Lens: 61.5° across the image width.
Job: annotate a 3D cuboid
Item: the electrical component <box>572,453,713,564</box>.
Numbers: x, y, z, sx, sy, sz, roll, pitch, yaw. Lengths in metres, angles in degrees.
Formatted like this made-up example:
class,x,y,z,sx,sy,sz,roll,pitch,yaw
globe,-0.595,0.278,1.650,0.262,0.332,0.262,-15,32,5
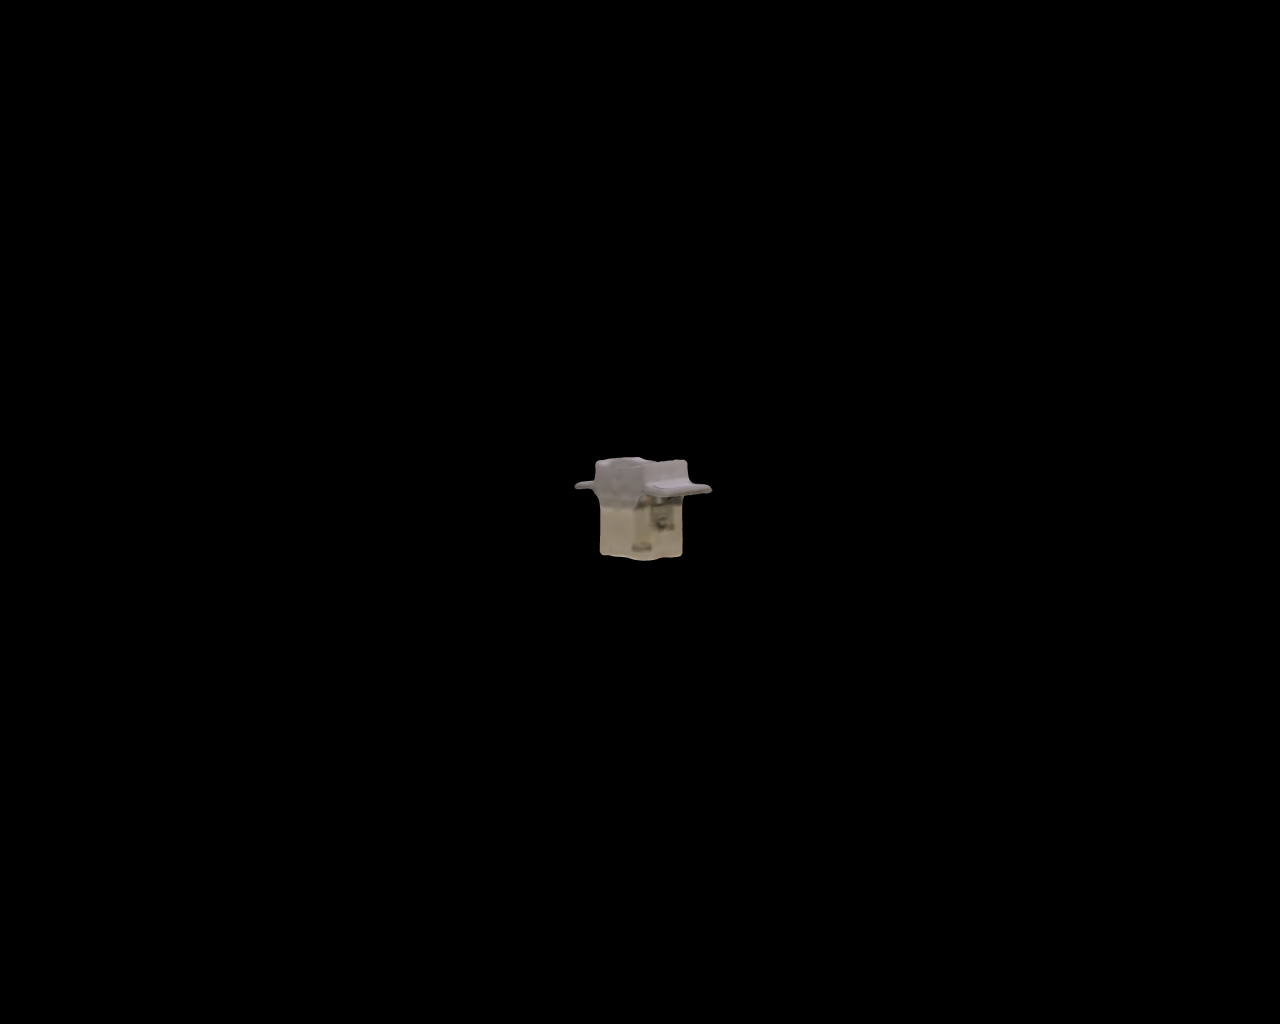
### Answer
class,x,y,z,sx,sy,sz,roll,pitch,yaw
electrical component,0.001,-0.003,0.650,0.042,0.063,0.081,-6,9,-43
